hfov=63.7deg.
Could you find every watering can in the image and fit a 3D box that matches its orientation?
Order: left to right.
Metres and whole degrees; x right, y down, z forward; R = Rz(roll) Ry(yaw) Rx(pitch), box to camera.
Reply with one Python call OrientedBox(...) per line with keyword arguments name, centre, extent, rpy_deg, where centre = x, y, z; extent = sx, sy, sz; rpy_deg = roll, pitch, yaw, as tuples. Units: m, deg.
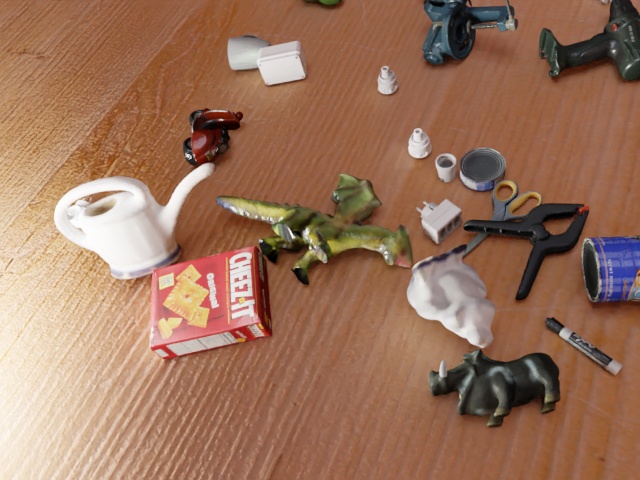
OrientedBox(name="watering can", centre=(-0.341, -0.034, 1.014), extent=(0.347, 0.219, 0.106), rpy_deg=(-11, 38, 8))

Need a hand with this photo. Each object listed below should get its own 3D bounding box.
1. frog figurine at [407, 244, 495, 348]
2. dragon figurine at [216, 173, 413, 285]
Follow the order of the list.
OrientedBox(name="frog figurine", centre=(0.220, 0.104, 0.828), extent=(0.138, 0.120, 0.162), rpy_deg=(-5, 58, -42))
OrientedBox(name="dragon figurine", centre=(0.003, -0.051, 1.018), extent=(0.415, 0.119, 0.246), rpy_deg=(35, 55, 29))
